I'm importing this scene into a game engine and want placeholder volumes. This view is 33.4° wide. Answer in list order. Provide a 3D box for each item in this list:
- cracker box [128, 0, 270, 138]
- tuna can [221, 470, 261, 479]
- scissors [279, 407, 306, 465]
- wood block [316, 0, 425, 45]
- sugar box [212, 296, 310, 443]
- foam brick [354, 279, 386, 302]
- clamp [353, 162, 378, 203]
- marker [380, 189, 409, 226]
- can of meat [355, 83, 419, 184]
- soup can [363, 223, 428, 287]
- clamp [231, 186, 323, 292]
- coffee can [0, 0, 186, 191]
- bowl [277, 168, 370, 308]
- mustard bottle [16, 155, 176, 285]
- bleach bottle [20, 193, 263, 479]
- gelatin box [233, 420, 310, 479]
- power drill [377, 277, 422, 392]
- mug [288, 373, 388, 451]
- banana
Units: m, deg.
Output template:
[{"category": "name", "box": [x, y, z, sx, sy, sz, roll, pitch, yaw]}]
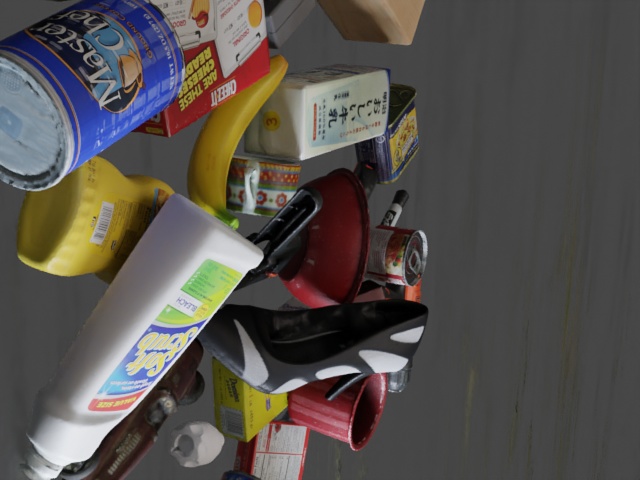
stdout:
[{"category": "cracker box", "box": [-0.121, -0.215, 0.882, 0.164, 0.072, 0.214, -43, 135, -49]}, {"category": "tuna can", "box": [-0.072, 0.279, 1.112, 0.033, 0.086, 0.086, -58, 145, -32]}, {"category": "scissors", "box": [-0.020, 0.203, 1.258, 0.201, 0.016, 0.096, -61, 144, -31]}, {"category": "wood block", "box": [0.037, -0.301, 1.132, 0.206, 0.090, 0.091, 42, 61, -59]}, {"category": "sugar box", "box": [-0.050, 0.135, 1.150, 0.175, 0.048, 0.093, -33, 128, -53]}, {"category": "foam brick", "box": [0.037, 0.086, 1.244, 0.078, 0.053, 0.051, -20, 102, -12]}, {"category": "clamp", "box": [0.033, -0.032, 1.217, 0.039, 0.120, 0.171, 32, 57, -12]}, {"category": "marker", "box": [0.088, -0.020, 1.392, 0.121, 0.020, 0.020, -61, 147, -32]}, {"category": "can of meat", "box": [0.081, -0.130, 1.306, 0.102, 0.058, 0.084, -52, 144, -41]}, {"category": "soup can", "box": [0.069, 0.014, 1.277, 0.068, 0.102, 0.068, -28, 123, -56]}, {"category": "clamp", "box": [-0.072, 0.019, 1.020, 0.164, 0.036, 0.210, -31, 172, -7]}, {"category": "coffee can", "box": [-0.178, -0.112, 0.770, 0.140, 0.103, 0.103, -46, 137, -48]}, {"category": "bowl", "box": [-0.007, 0.001, 1.121, 0.055, 0.162, 0.162, 6, 94, -25]}, {"category": "mustard bottle", "box": [-0.161, -0.009, 0.880, 0.191, 0.058, 0.096, 21, 86, -62]}, {"category": "bleach bottle", "box": [-0.153, 0.087, 0.861, 0.251, 0.068, 0.102, -55, 153, -1]}, {"category": "gelatin box", "box": [-0.054, 0.234, 1.172, 0.089, 0.030, 0.073, 16, 81, -48]}, {"category": "power drill", "box": [0.076, 0.117, 1.375, 0.187, 0.057, 0.184, -6, 100, -64]}, {"category": "mug", "box": [0.021, 0.160, 1.158, 0.093, 0.082, 0.117, 17, 89, -66]}, {"category": "banana", "box": [-0.083, -0.092, 0.995, 0.037, 0.070, 0.197, 70, 29, -59]}]
